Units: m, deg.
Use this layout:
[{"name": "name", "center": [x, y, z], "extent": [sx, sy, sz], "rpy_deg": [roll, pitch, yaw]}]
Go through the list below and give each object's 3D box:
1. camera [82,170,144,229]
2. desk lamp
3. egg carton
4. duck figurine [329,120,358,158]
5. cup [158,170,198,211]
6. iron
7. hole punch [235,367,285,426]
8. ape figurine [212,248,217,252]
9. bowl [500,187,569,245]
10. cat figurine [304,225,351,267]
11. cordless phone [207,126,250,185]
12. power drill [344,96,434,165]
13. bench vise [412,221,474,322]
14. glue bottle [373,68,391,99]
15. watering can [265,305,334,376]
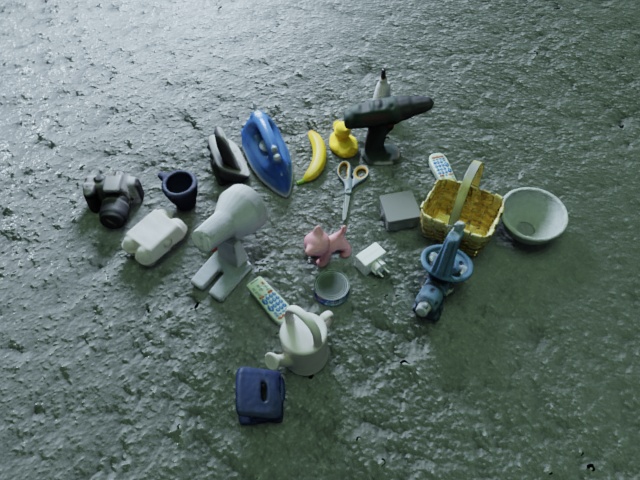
[{"name": "camera", "center": [-0.540, -0.104, 1.470], "extent": [0.143, 0.101, 0.137], "rpy_deg": [-1, 55, 1]}, {"name": "desk lamp", "center": [-0.214, 0.002, 1.323], "extent": [0.117, 0.214, 0.203], "rpy_deg": [27, 60, 18]}, {"name": "egg carton", "center": [-0.407, -0.006, 1.419], "extent": [0.107, 0.069, 0.150], "rpy_deg": [31, 61, 21]}, {"name": "duck figurine", "center": [0.066, -0.288, 1.596], "extent": [0.077, 0.086, 0.104], "rpy_deg": [-23, 58, -14]}, {"name": "cup", "center": [-0.366, -0.125, 1.485], "extent": [0.117, 0.095, 0.092], "rpy_deg": [26, 60, 18]}, {"name": "iron", "center": [-0.135, -0.248, 1.538], "extent": [0.119, 0.141, 0.257], "rpy_deg": [-20, 57, -12]}, {"name": "hole punch", "center": [-0.122, 0.317, 1.177], "extent": [0.101, 0.091, 0.108], "rpy_deg": [-4, 55, -2]}, {"name": "ape figurine", "center": [-0.247, -0.023, 1.414], "extent": [0.077, 0.092, 0.076], "rpy_deg": [10, 56, 8]}, {"name": "bowl", "center": [0.524, -0.047, 1.429], "extent": [0.167, 0.075, 0.167], "rpy_deg": [0, 55, 1]}, {"name": "cat figurine", "center": [0.013, 0.005, 1.375], "extent": [0.128, 0.118, 0.067], "rpy_deg": [-26, 58, -16]}, {"name": "cordless phone", "center": [-0.252, -0.249, 1.514], "extent": [0.094, 0.185, 0.147], "rpy_deg": [-21, 57, -13]}, {"name": "power drill", "center": [0.177, -0.296, 1.526], "extent": [0.229, 0.208, 0.075], "rpy_deg": [-2, 55, -1]}, {"name": "bench vise", "center": [0.280, 0.072, 1.262], "extent": [0.121, 0.220, 0.207], "rpy_deg": [9, 56, 8]}, {"name": "glue bottle", "center": [0.177, -0.418, 1.631], "extent": [0.037, 0.173, 0.078], "rpy_deg": [24, 59, 17]}, {"name": "watering can", "center": [-0.037, 0.207, 1.190], "extent": [0.100, 0.194, 0.173], "rpy_deg": [19, 58, 14]}]
